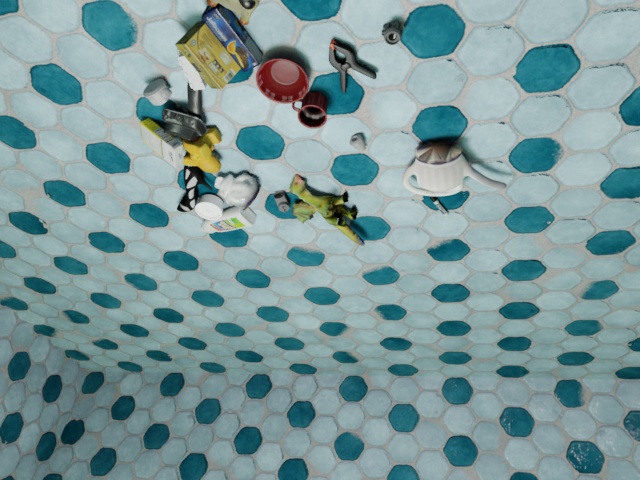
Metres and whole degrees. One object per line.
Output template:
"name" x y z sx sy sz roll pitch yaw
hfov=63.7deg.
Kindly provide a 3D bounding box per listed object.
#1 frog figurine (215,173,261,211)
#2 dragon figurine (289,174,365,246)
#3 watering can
"frog figurine" -0.312 -0.195 1.923 0.158 0.124 0.136 34 102 -15
"dragon figurine" 0.006 -0.101 2.015 0.243 0.125 0.402 5 143 33
"watering can" 0.447 -0.235 1.733 0.347 0.106 0.219 -3 139 15
